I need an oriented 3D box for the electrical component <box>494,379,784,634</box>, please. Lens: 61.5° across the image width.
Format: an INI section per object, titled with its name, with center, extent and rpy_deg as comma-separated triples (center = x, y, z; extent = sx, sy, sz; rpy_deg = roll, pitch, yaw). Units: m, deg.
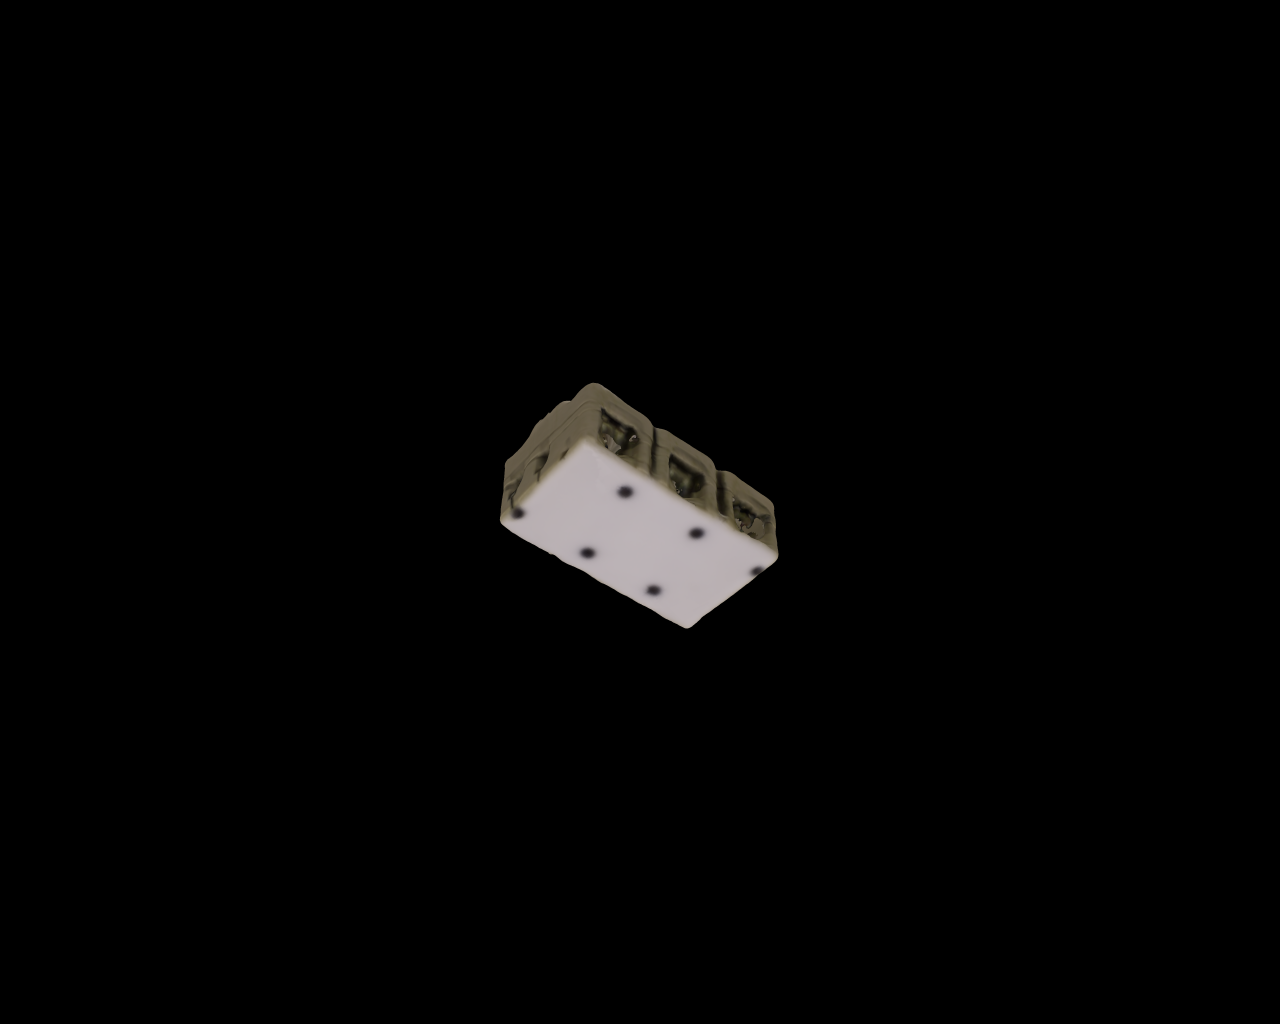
[electrical component]
center = 0.001, -0.003, 0.650
extent = 0.150, 0.062, 0.089
rpy_deg = 32, -54, -27
